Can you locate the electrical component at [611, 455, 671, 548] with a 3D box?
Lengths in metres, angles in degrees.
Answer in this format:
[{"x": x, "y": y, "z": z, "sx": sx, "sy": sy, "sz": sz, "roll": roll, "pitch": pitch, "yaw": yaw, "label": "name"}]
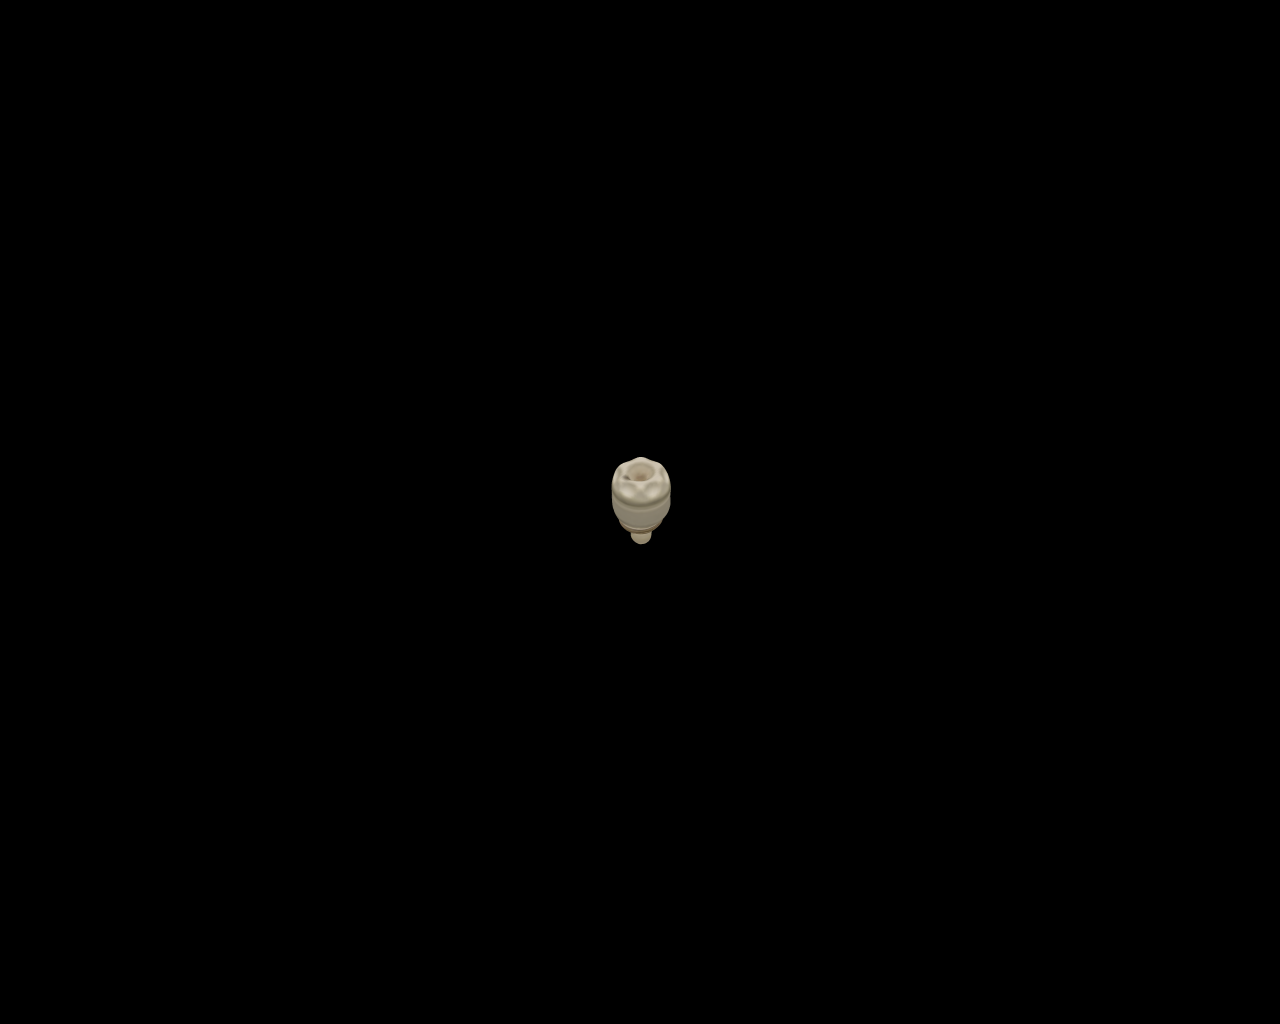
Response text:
[{"x": 0.001, "y": -0.003, "z": 0.650, "sx": 0.035, "sy": 0.035, "sz": 0.061, "roll": 0, "pitch": -45, "yaw": 0, "label": "electrical component"}]
